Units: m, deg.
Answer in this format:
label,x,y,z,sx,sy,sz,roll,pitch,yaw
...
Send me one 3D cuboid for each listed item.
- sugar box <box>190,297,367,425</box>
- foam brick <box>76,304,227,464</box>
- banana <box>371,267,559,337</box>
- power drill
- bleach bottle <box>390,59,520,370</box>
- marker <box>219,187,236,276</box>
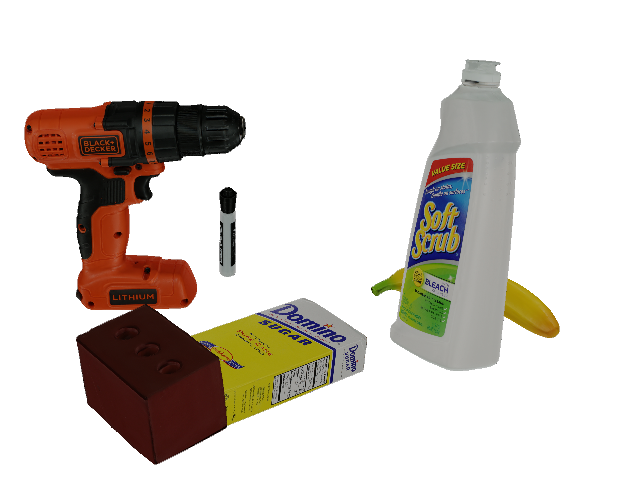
label,x,y,z,sx,sy,sz,roll,pitch,yaw
sugar box,-0.052,0.107,0.965,0.175,0.048,0.093,-20,36,-38
foam brick,-0.100,0.084,0.629,0.052,0.051,0.078,-25,39,-35
banana,0.155,0.056,1.098,0.198,0.069,0.037,11,-40,24
power drill,-0.152,-0.032,0.926,0.184,0.188,0.057,-1,27,3
bleach bottle,0.116,-0.024,0.892,0.067,0.251,0.103,-4,16,-31
marker,-0.104,-0.009,1.192,0.020,0.121,0.020,3,41,-3
